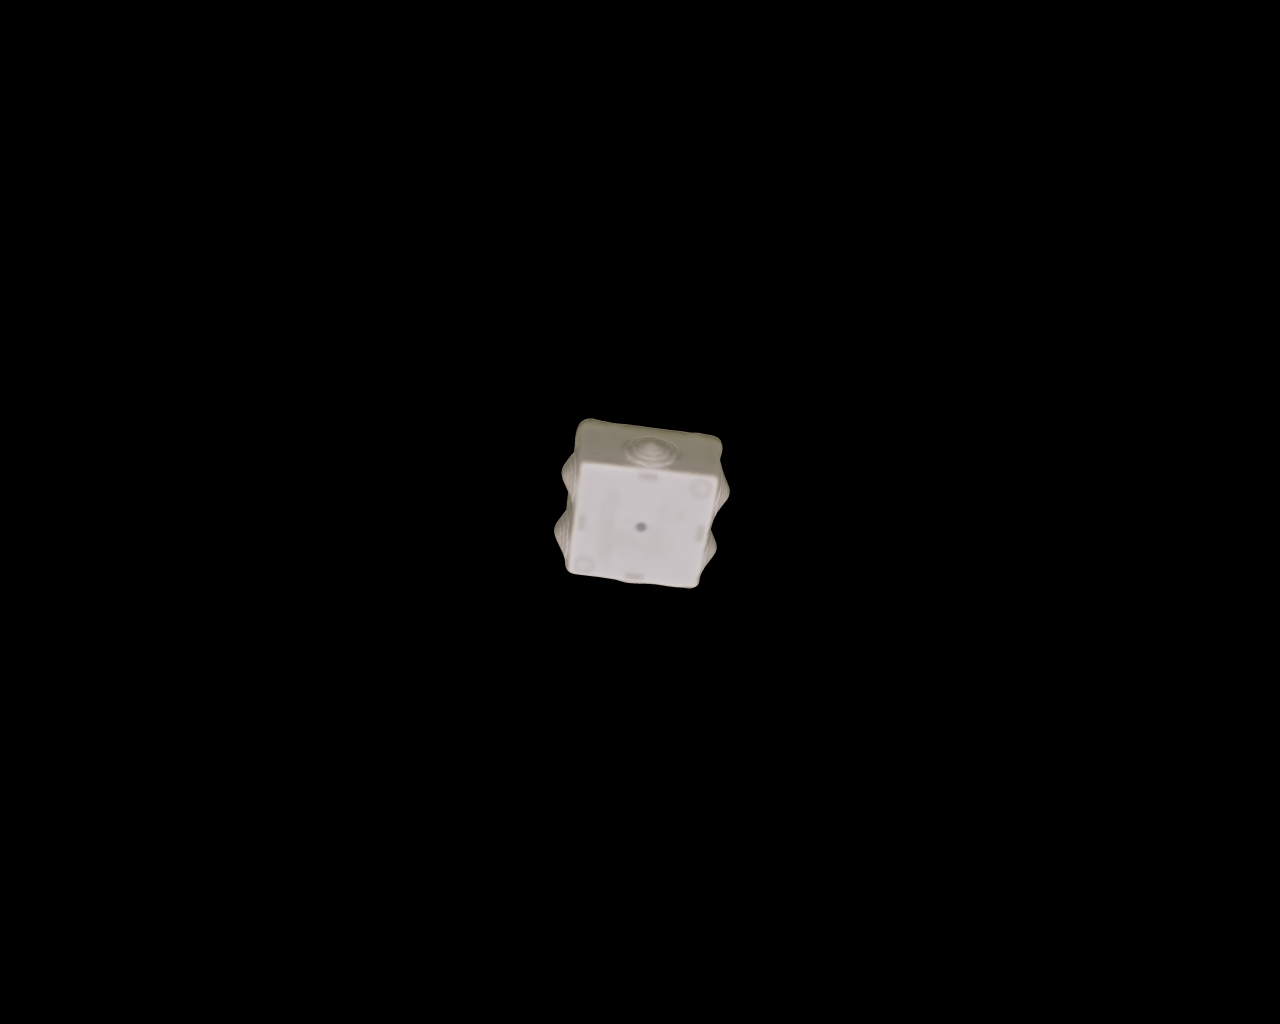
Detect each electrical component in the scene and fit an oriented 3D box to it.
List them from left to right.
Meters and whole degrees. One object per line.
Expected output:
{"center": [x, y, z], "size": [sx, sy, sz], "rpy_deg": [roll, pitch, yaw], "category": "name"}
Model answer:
{"center": [0.001, -0.003, 0.650], "size": [0.100, 0.099, 0.048], "rpy_deg": [7, 32, -5], "category": "electrical component"}
